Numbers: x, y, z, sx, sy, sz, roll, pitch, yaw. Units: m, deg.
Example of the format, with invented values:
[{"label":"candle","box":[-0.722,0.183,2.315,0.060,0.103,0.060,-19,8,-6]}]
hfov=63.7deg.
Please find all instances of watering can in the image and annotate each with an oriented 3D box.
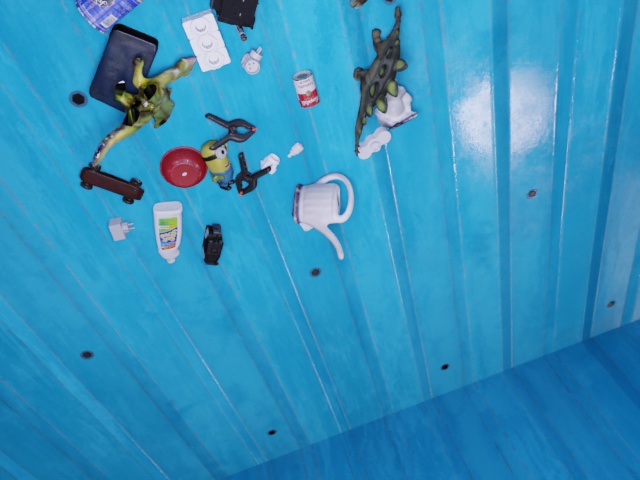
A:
[{"label":"watering can","box":[0.006,-0.092,1.836,0.224,0.355,0.102,-1,152,14]}]

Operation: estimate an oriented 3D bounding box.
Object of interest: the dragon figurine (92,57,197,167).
[{"label":"dragon figurine","box":[-0.499,-0.377,1.507,0.123,0.242,0.409,36,95,10]}]

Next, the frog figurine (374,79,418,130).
[{"label":"frog figurine","box":[0.248,-0.469,1.775,0.137,0.123,0.159,-26,93,13]}]
